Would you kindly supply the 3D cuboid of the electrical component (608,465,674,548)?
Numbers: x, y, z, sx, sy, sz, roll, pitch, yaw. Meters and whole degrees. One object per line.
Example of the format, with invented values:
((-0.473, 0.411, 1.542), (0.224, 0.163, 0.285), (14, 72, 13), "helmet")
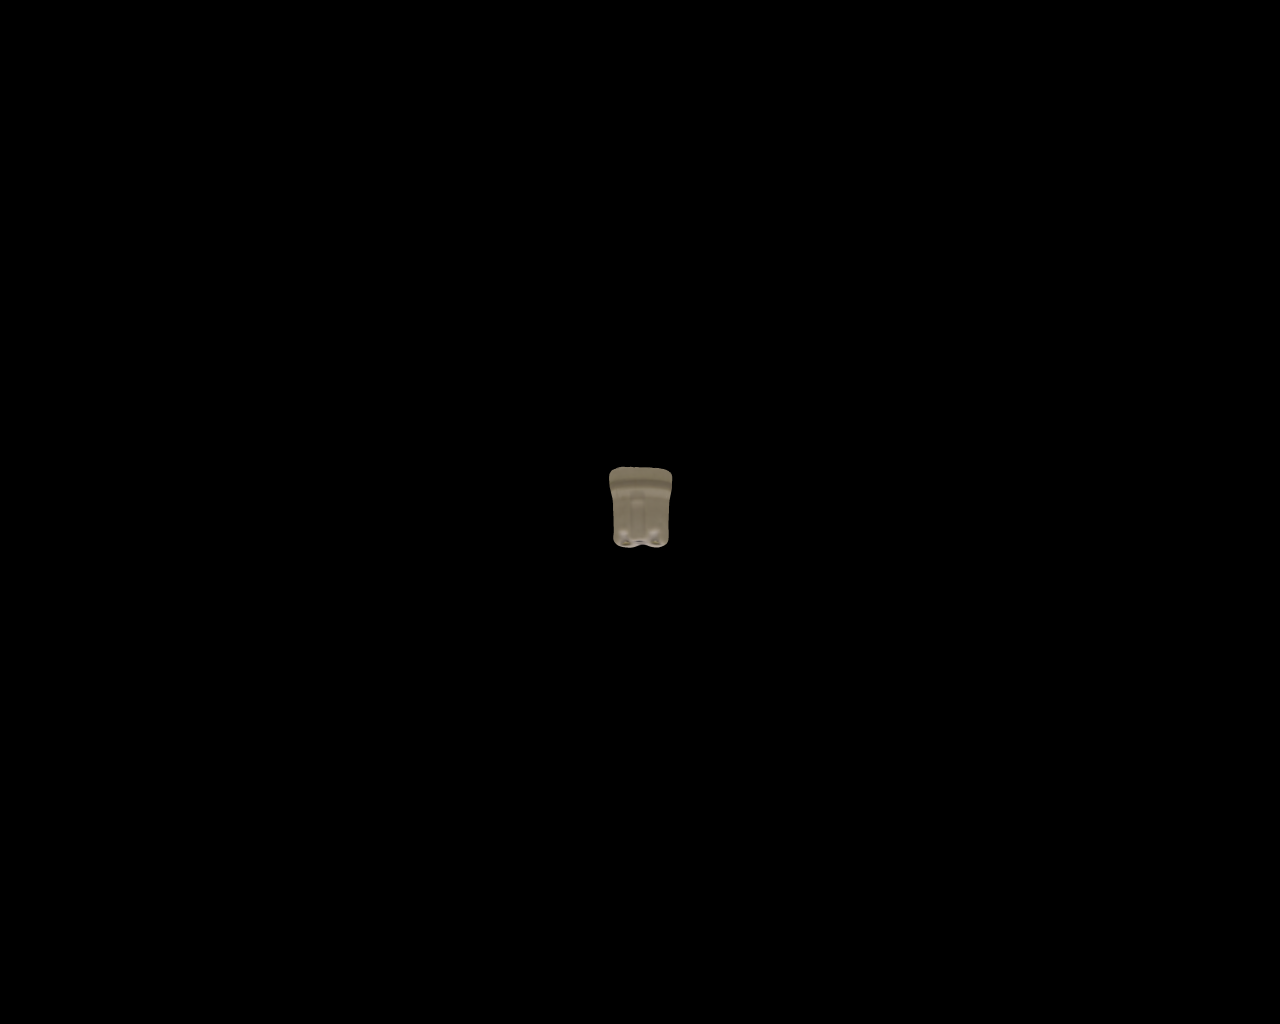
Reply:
((0.001, -0.003, 0.650), (0.040, 0.046, 0.040), (0, -7, 0), "electrical component")
